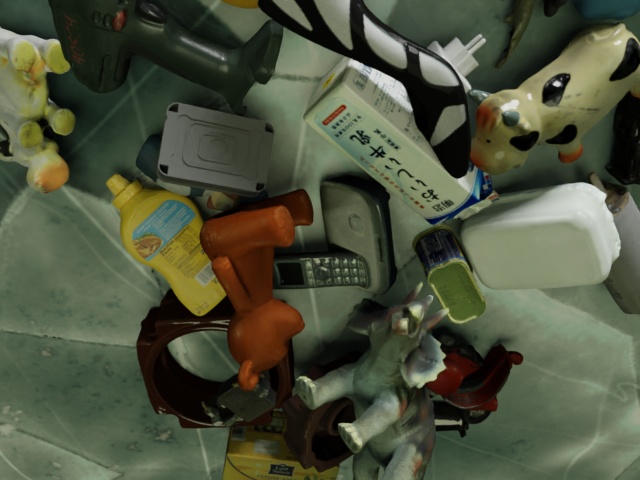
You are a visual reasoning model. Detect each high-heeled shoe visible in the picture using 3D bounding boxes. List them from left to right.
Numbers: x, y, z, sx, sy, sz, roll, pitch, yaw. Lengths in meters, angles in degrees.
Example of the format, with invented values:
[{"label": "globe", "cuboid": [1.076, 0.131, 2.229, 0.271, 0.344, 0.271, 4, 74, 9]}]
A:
[{"label": "high-heeled shoe", "cuboid": [0.050, -0.144, 0.498, 0.145, 0.086, 0.248, -18, 119, 11]}]

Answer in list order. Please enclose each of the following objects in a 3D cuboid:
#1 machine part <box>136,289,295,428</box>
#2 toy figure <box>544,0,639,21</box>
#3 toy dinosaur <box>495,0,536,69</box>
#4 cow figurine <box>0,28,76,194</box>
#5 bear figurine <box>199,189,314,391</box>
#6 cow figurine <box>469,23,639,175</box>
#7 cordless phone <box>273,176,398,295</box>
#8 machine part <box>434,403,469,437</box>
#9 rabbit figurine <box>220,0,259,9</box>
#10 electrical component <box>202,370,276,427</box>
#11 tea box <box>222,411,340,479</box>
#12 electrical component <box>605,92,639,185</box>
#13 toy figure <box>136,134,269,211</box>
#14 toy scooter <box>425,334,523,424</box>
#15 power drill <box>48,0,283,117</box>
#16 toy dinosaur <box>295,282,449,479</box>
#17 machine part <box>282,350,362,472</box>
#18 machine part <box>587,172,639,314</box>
[{"label": "machine part", "cuboid": [-0.139, 0.166, 0.746, 0.201, 0.087, 0.201, -3, 118, 0]}, {"label": "toy figure", "cuboid": [0.314, -0.262, 0.519, 0.180, 0.082, 0.089, -3, 122, 3]}, {"label": "toy dinosaur", "cuboid": [0.133, -0.372, 0.444, 0.199, 0.105, 0.470, -23, 122, 20]}, {"label": "cow figurine", "cuboid": [-0.320, -0.136, 0.575, 0.098, 0.068, 0.167, 22, 119, 22]}, {"label": "bear figurine", "cuboid": [-0.058, 0.057, 0.598, 0.132, 0.120, 0.195, -13, 100, 19]}, {"label": "cow figurine", "cuboid": [0.238, -0.141, 0.554, 0.195, 0.086, 0.127, -42, 133, 10]}, {"label": "cordless phone", "cuboid": [-0.002, -0.002, 0.659, 0.184, 0.089, 0.146, -5, 120, 9]}, {"label": "machine part", "cuboid": [0.165, 0.287, 0.852, 0.139, 0.039, 0.084, -6, 112, 4]}, {"label": "rabbit figurine", "cuboid": [-0.040, -0.291, 0.492, 0.162, 0.122, 0.173, 16, 132, -21]}, {"label": "electrical component", "cuboid": [-0.102, 0.206, 0.695, 0.102, 0.045, 0.078, -30, 115, 14]}, {"label": "tea box", "cuboid": [-0.059, 0.325, 0.832, 0.170, 0.098, 0.068, 11, 118, -6]}, {"label": "electrical component", "cuboid": [0.401, -0.132, 0.608, 0.115, 0.058, 0.134, -6, 120, 0]}, {"label": "toy figure", "cuboid": [-0.135, -0.069, 0.629, 0.154, 0.064, 0.057, 26, 86, -12]}, {"label": "toy scooter", "cuboid": [0.212, 0.188, 0.775, 0.184, 0.075, 0.135, 33, 114, -21]}, {"label": "power drill", "cuboid": [-0.142, -0.198, 0.495, 0.207, 0.086, 0.232, 10, 157, -24]}, {"label": "toy dinosaur", "cuboid": [0.095, 0.232, 0.690, 0.192, 0.131, 0.404, -29, 122, -28]}, {"label": "machine part", "cuboid": [0.026, 0.243, 0.768, 0.179, 0.056, 0.179, -21, 126, -31]}, {"label": "machine part", "cuboid": [0.381, 0.014, 0.679, 0.079, 0.079, 0.243, -33, 116, 16]}]
